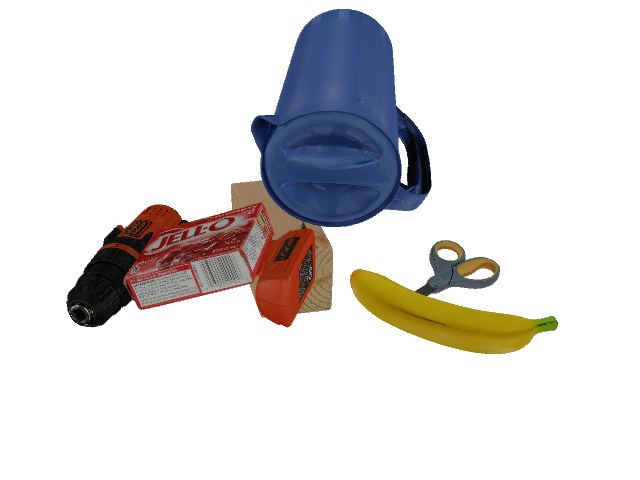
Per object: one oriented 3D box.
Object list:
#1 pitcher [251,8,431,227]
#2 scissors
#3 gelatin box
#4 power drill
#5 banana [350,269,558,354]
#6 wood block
[{"bbox_3d":[0.027,-0.130,1.086,0.145,0.149,0.242,-12,36,15],"label":"pitcher"},{"bbox_3d":[0.129,0.040,1.268,0.201,0.016,0.096,-10,40,-36],"label":"scissors"},{"bbox_3d":[-0.083,0.010,0.737,0.089,0.030,0.073,-14,23,17],"label":"gelatin box"},{"bbox_3d":[-0.107,0.028,0.931,0.188,0.057,0.184,8,30,13],"label":"power drill"},{"bbox_3d":[0.100,0.064,0.924,0.198,0.037,0.069,15,14,28],"label":"banana"},{"bbox_3d":[-0.052,0.004,1.355,0.090,0.090,0.206,-6,28,-12],"label":"wood block"}]
